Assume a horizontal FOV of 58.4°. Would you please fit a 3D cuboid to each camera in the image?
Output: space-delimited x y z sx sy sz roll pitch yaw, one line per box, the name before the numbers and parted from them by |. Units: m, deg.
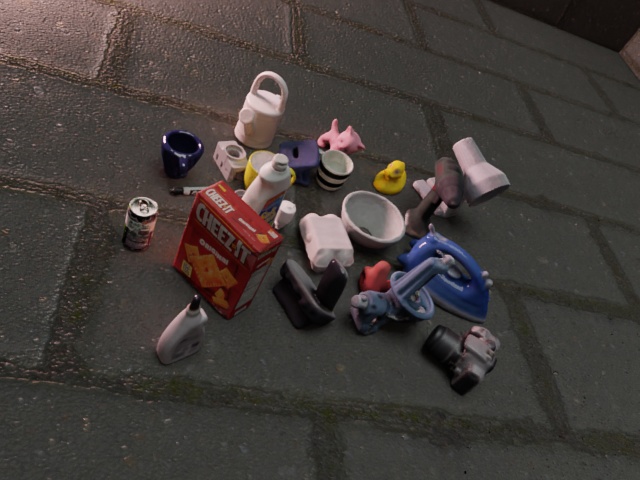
camera | 0.303 0.229 1.222 0.136 0.100 0.143 37 43 7

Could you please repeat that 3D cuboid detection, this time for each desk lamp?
desk lamp | 0.381 -0.154 1.540 0.118 0.213 0.203 -14 58 -37

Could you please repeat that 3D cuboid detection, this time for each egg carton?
egg carton | 0.012 0.005 1.295 0.107 0.069 0.150 1 50 -28

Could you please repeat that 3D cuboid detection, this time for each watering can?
watering can | -0.141 -0.326 1.427 0.101 0.194 0.173 20 44 -11

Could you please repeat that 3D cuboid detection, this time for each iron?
iron | 0.317 0.076 1.342 0.258 0.141 0.119 37 43 8

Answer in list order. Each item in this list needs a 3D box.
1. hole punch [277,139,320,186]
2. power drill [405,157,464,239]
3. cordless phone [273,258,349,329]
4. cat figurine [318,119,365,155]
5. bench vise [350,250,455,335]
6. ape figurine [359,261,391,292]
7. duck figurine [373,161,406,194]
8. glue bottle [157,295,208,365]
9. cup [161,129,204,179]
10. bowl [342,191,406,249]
hole punch | -0.059 -0.201 1.432 0.101 0.091 0.108 11 46 -20
power drill | 0.293 -0.098 1.443 0.076 0.208 0.229 23 43 -8
cordless phone | -0.007 0.076 1.132 0.094 0.185 0.147 -19 62 -39
cat figurine | 0.062 -0.269 1.542 0.067 0.117 0.127 -11 56 -35
bench vise | 0.174 0.115 1.170 0.208 0.219 0.121 -20 62 -40
ape figurine | 0.129 0.082 1.270 0.077 0.092 0.076 44 44 14
duck figurine | 0.203 -0.179 1.558 0.105 0.086 0.077 -19 61 -39
glue bottle | -0.222 0.144 0.960 0.078 0.173 0.037 -18 60 -39
cup | -0.309 -0.172 1.264 0.092 0.095 0.117 6 48 -24
bowl | 0.118 -0.036 1.387 0.168 0.074 0.167 15 45 -16
